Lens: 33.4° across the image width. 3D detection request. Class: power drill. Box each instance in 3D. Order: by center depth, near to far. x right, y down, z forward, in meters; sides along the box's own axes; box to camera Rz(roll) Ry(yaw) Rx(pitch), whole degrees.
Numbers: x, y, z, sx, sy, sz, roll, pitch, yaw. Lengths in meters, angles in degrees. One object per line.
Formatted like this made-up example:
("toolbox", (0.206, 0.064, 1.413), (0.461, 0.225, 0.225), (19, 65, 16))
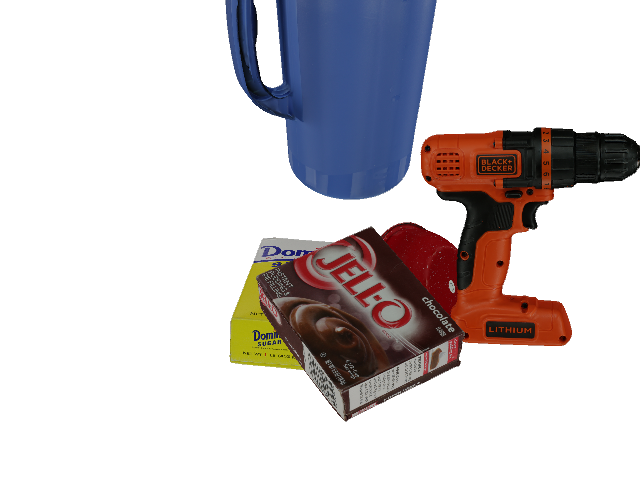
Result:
("power drill", (0.181, -0.005, 0.925), (0.184, 0.188, 0.057), (1, 13, 13))

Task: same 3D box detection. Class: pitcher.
("pitcher", (0.017, -0.150, 0.861), (0.149, 0.243, 0.145), (13, 45, 12))

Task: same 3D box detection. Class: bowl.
("bowl", (0.127, 0.055, 1.209), (0.055, 0.162, 0.161), (-11, -8, 42))

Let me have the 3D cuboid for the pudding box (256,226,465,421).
("pudding box", (0.024, 0.051, 0.683), (0.090, 0.039, 0.114), (-24, 51, -18))

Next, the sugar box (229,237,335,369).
("sugar box", (-0.017, 0.048, 0.890), (0.093, 0.048, 0.176), (5, 23, 3))
